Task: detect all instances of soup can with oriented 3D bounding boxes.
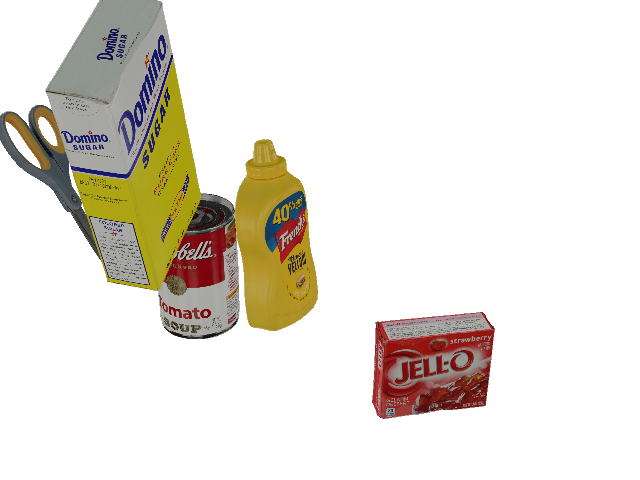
[{"bbox_3d":[-0.102,0.021,0.876,0.068,0.102,0.068,0,29,0],"label":"soup can"}]

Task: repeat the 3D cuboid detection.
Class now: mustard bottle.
[{"bbox_3d":[-0.048,-0.011,1.099,0.058,0.191,0.096,9,27,32],"label":"mustard bottle"}]

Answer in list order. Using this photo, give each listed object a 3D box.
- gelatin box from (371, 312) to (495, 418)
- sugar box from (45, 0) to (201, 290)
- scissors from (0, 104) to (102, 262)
[{"bbox_3d":[0.086,0.096,0.822,0.089,0.073,0.030,-5,29,-11],"label":"gelatin box"},{"bbox_3d":[-0.119,-0.058,0.684,0.048,0.093,0.176,11,-38,9],"label":"sugar box"},{"bbox_3d":[-0.251,-0.056,1.083,0.016,0.201,0.096,-24,28,27],"label":"scissors"}]
